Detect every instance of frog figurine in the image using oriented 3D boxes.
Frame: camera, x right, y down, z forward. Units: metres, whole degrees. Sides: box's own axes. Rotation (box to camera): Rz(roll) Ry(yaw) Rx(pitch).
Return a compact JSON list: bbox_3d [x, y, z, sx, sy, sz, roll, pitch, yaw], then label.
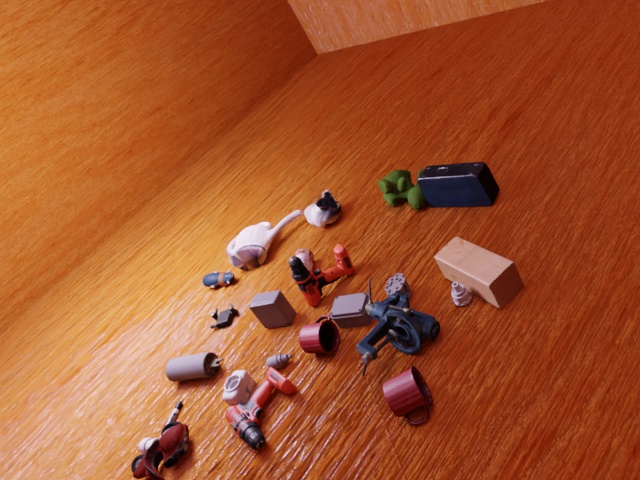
[{"bbox_3d":[0.006,-0.099,1.976,0.156,0.122,0.141,124,163,-46],"label":"frog figurine"}]

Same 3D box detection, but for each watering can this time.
[{"bbox_3d":[-0.231,-0.003,2.028,0.345,0.102,0.230,-23,33,20],"label":"watering can"}]
